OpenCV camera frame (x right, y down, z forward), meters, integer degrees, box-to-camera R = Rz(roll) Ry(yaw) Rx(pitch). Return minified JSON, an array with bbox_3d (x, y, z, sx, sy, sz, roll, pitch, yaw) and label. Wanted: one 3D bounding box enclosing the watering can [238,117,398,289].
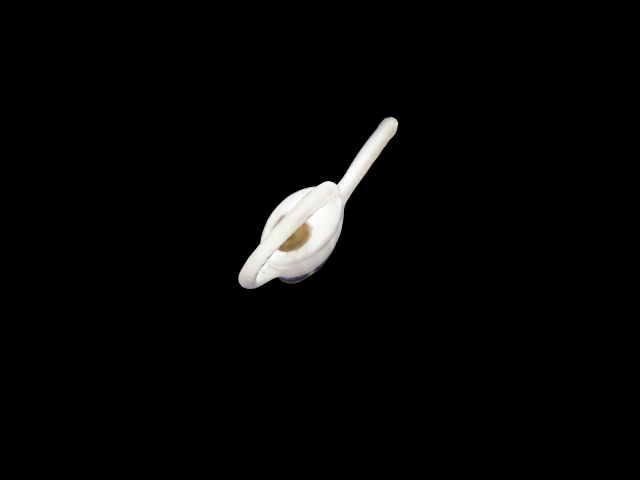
[{"bbox_3d":[0.003,-0.043,0.850,0.104,0.350,0.221,43,-11,10],"label":"watering can"}]
